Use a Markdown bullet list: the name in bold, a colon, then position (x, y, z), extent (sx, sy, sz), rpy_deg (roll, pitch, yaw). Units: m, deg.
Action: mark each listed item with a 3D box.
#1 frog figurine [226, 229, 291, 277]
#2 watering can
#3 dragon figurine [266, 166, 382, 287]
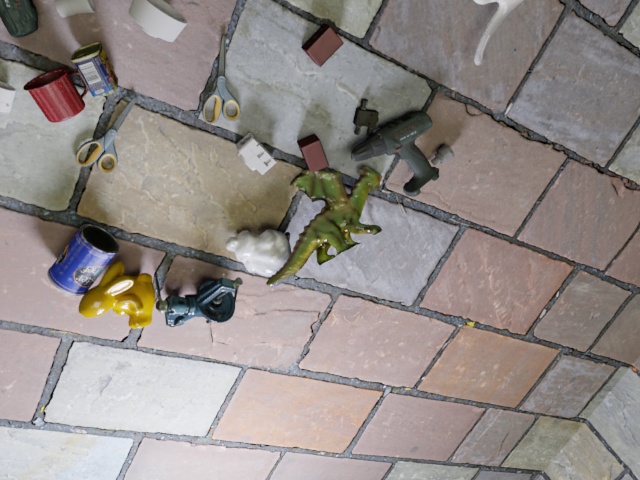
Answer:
- **frog figurine**: position (-0.160, 0.026, 1.347), extent (0.158, 0.125, 0.135), rpy_deg (16, 132, -38)
- **watering can**: position (0.444, -0.603, 1.209), extent (0.225, 0.106, 0.340), rpy_deg (-16, 121, -11)
- **dragon figurine**: position (0.004, -0.067, 1.339), extent (0.413, 0.121, 0.243), rpy_deg (-25, 89, -16)
